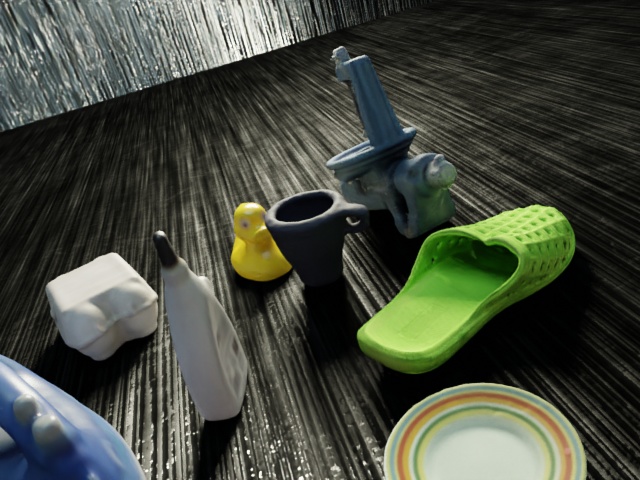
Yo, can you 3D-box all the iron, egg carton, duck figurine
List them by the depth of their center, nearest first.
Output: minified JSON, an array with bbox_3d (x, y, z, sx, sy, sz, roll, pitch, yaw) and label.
[{"bbox_3d":[-0.226,0.146,0.438,0.257,0.142,0.119,8,35,37],"label":"iron"},{"bbox_3d":[-0.254,0.074,0.665,0.107,0.069,0.149,-30,31,-25],"label":"egg carton"},{"bbox_3d":[-0.080,-0.007,0.706,0.078,0.086,0.104,-25,29,-17],"label":"duck figurine"}]

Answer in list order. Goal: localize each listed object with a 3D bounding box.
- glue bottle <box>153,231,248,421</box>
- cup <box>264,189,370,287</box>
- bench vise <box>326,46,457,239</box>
[{"bbox_3d":[-0.105,0.067,0.486,0.037,0.173,0.078,-12,28,8],"label":"glue bottle"},{"bbox_3d":[0.006,0.002,0.635,0.117,0.095,0.092,-3,30,23],"label":"cup"},{"bbox_3d":[0.087,-0.126,0.695,0.206,0.220,0.122,11,38,41],"label":"bench vise"}]
